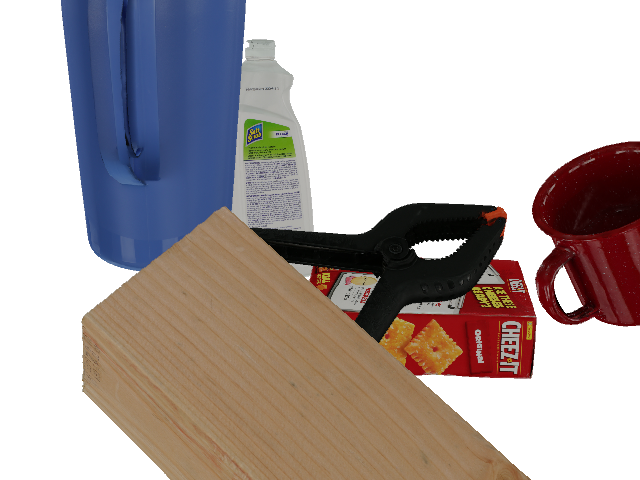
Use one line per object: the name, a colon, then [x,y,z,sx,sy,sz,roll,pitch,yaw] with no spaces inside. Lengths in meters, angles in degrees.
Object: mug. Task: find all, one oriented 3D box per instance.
mug: [0.180,0.006,0.658,0.117,0.081,0.093,-41,32,-17]

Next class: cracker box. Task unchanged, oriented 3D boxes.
cracker box: [0.093,0.073,1.043,0.214,0.072,0.164,2,18,4]

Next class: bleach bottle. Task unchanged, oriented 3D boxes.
bleach bottle: [-0.054,-0.085,1.130,0.102,0.251,0.068,-7,16,-23]

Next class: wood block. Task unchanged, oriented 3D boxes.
wood block: [-0.007,0.095,0.491,0.090,0.206,0.090,-41,-16,-29]

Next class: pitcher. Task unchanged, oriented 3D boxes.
pitcher: [-0.120,-0.100,0.759,0.149,0.243,0.145,-16,31,-35]

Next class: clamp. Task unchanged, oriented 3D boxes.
clamp: [0.057,0.027,0.815,0.209,0.036,0.165,-15,49,-14]
